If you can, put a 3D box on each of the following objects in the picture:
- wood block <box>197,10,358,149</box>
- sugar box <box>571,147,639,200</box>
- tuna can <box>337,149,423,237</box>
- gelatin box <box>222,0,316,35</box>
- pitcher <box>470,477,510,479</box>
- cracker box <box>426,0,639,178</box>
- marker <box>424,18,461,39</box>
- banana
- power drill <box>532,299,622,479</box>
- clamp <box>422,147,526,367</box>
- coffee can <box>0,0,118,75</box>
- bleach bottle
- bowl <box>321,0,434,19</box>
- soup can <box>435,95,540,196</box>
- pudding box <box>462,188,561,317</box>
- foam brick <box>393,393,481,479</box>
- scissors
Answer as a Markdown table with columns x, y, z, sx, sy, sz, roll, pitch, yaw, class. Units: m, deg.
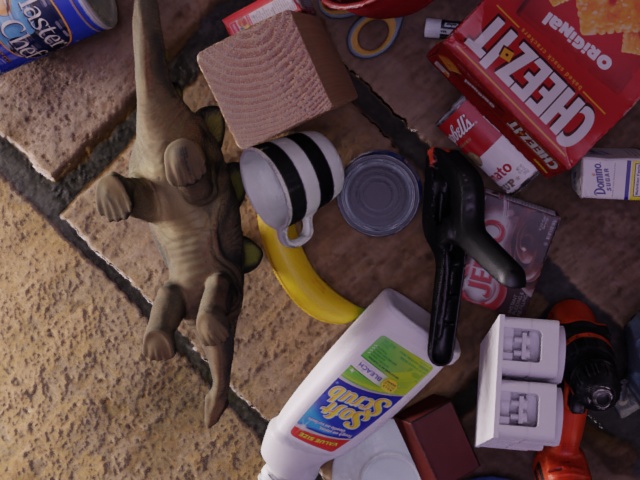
| x | y | z | sx | sy | sz | roll | pitch | yaw | class |
| --- | --- | --- | --- | --- | --- | --- | --- | --- | --- |
| -0.032 | -0.149 | 0.978 | 0.090 | 0.206 | 0.091 | -24 | 96 | 11 | wood block |
| 0.329 | -0.061 | 1.001 | 0.176 | 0.093 | 0.048 | 0 | 101 | 9 | sugar box |
| 0.060 | -0.047 | 1.072 | 0.086 | 0.033 | 0.086 | 1 | 100 | 8 | tuna can |
| -0.047 | -0.215 | 1.028 | 0.073 | 0.089 | 0.030 | -25 | 95 | 12 | gelatin box |
| 0.156 | 0.346 | 1.022 | 0.145 | 0.242 | 0.149 | 29 | 109 | -1 | pitcher |
| 0.232 | -0.190 | 0.972 | 0.164 | 0.072 | 0.213 | 45 | 83 | -2 | cracker box |
| 0.162 | -0.201 | 1.037 | 0.121 | 0.020 | 0.020 | 7 | 101 | 7 | marker |
| -0.019 | 0.015 | 1.095 | 0.069 | 0.037 | 0.198 | -35 | 98 | -17 | banana |
| 0.246 | 0.170 | 1.018 | 0.057 | 0.184 | 0.188 | 4 | 110 | 4 | power drill |
| 0.135 | -0.005 | 1.002 | 0.036 | 0.165 | 0.210 | 7 | 63 | -20 | clamp |
| -0.286 | -0.232 | 1.052 | 0.140 | 0.102 | 0.103 | -20 | 97 | 11 | coffee can |
| 0.027 | 0.172 | 1.101 | 0.102 | 0.068 | 0.251 | 35 | 108 | -12 | bleach bottle |
| 0.077 | -0.257 | 0.979 | 0.162 | 0.162 | 0.055 | -39 | 126 | 12 | bowl |
| 0.171 | -0.101 | 1.029 | 0.102 | 0.068 | 0.068 | 43 | 103 | -2 | soup can |
| 0.177 | 0.012 | 1.063 | 0.090 | 0.039 | 0.113 | 19 | 102 | 5 | pudding box |
| 0.119 | 0.206 | 1.090 | 0.051 | 0.053 | 0.078 | -26 | 96 | -15 | foam brick |
| 0.098 | -0.239 | 1.040 | 0.202 | 0.016 | 0.096 | -12 | 96 | 11 | scissors |
